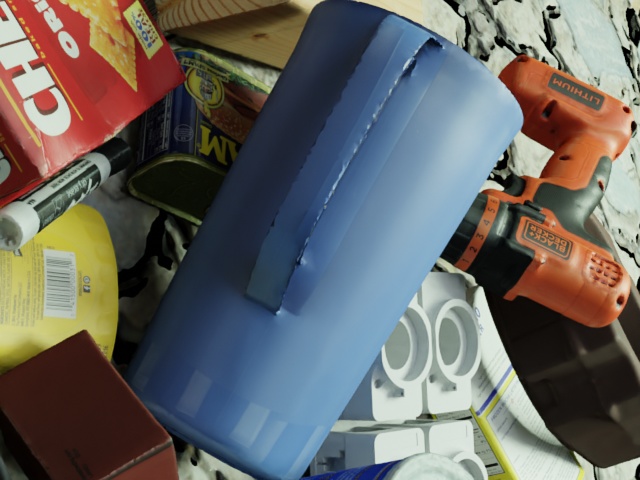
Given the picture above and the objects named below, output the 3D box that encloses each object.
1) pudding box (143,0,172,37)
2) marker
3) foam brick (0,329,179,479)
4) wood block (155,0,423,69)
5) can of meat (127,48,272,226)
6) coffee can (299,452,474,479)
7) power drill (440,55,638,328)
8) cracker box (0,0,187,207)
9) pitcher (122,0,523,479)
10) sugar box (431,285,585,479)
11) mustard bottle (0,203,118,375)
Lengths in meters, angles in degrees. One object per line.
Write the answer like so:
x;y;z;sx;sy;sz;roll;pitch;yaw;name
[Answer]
-0.115;-0.195;0.667;0.113;0.039;0.090;45;44;-28;pudding box
-0.123;-0.026;0.521;0.020;0.020;0.121;59;25;-12;marker
-0.105;0.091;0.476;0.052;0.051;0.078;-28;52;-25;foam brick
-0.012;-0.166;0.686;0.205;0.091;0.090;0;83;-64;wood block
-0.064;-0.059;0.652;0.102;0.058;0.084;26;53;-40;can of meat
0.011;0.175;0.567;0.102;0.141;0.103;23;57;-42;coffee can
0.136;-0.045;0.737;0.184;0.057;0.187;27;52;-2;power drill
-0.155;-0.112;0.503;0.164;0.072;0.213;59;16;-12;cracker box
-0.004;0.001;0.566;0.149;0.145;0.243;37;78;-38;pitcher
0.130;0.131;0.802;0.176;0.048;0.093;59;38;-7;sugar box
-0.183;0.017;0.479;0.191;0.058;0.096;12;69;-46;mustard bottle
